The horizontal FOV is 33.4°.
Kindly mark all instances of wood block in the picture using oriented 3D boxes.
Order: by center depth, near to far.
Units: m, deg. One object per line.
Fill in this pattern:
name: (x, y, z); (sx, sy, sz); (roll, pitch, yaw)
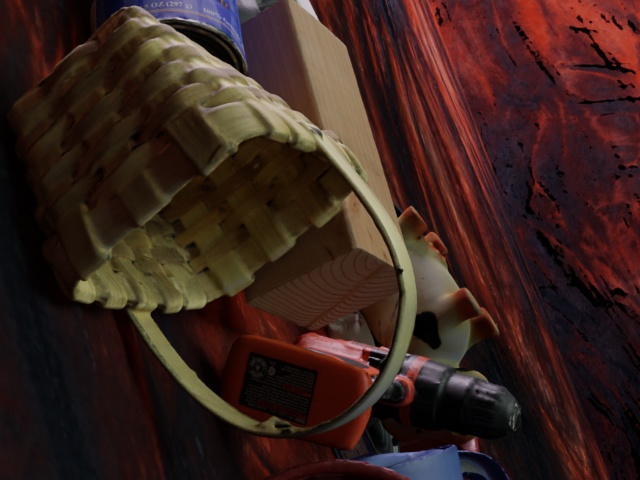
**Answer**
wood block: (-0.014, -0.054, 0.758); (0.090, 0.091, 0.206); (29, 41, -54)

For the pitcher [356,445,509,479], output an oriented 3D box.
pitcher: (0.064, 0.254, 0.667); (0.144, 0.149, 0.243); (12, 60, -71)

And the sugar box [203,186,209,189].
sugar box: (-0.069, -0.050, 0.818); (0.093, 0.048, 0.176); (22, 48, -67)

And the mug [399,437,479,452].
mug: (0.092, 0.180, 0.968); (0.093, 0.082, 0.117); (44, 28, -55)

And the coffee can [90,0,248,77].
coffee can: (-0.107, -0.157, 0.733); (0.102, 0.103, 0.140); (49, 24, -49)

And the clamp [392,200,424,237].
clamp: (0.031, -0.070, 1.106); (0.164, 0.036, 0.210); (40, 12, -42)

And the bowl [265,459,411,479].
bowl: (0.007, 0.201, 0.573); (0.055, 0.162, 0.162); (114, -43, -76)

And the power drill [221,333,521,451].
power drill: (0.032, 0.105, 0.736); (0.187, 0.185, 0.057); (14, 86, -65)

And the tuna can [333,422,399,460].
tuna can: (0.035, 0.159, 0.897); (0.086, 0.034, 0.086); (57, 19, -32)
